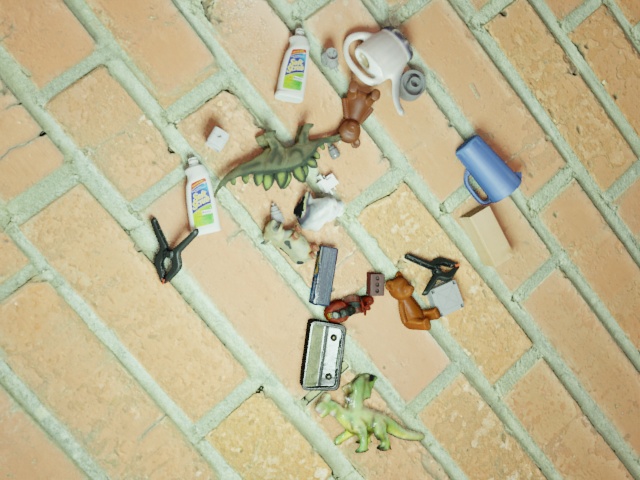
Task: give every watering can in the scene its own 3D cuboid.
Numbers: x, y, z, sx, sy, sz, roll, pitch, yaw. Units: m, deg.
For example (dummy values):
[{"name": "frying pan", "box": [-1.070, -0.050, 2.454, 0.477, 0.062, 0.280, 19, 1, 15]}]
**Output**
[{"name": "watering can", "box": [0.238, -0.612, 1.811, 0.226, 0.103, 0.349, -39, 83, -11]}]

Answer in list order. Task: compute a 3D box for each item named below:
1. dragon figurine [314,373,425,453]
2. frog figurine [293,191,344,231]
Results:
[{"name": "dragon figurine", "box": [0.169, 0.585, 1.768, 0.410, 0.121, 0.245, 2, 80, -22]}, {"name": "frog figurine", "box": [0.005, -0.088, 1.745, 0.159, 0.125, 0.135, 14, 119, -21]}]
